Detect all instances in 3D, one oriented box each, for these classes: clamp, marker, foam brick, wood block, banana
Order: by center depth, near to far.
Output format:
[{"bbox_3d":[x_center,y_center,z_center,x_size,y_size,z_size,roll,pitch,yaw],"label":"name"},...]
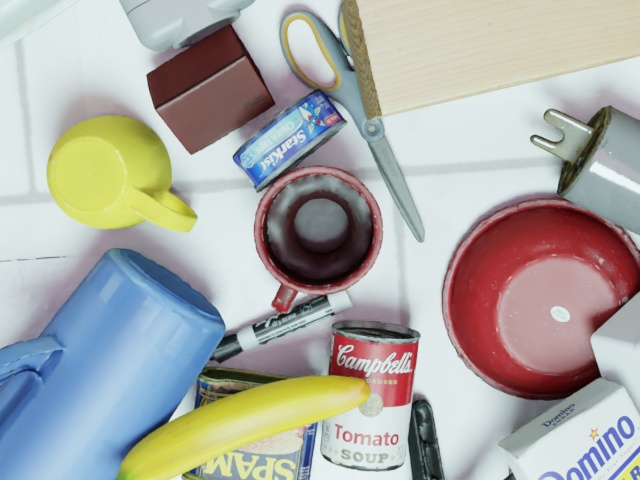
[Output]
[{"bbox_3d":[-0.061,0.138,0.763,0.197,0.070,0.037,-22,113,-14],"label":"banana"},{"bbox_3d":[0.128,-0.154,0.766,0.206,0.090,0.091,-14,95,-3],"label":"wood block"},{"bbox_3d":[-0.082,-0.112,0.795,0.078,0.051,0.053,-30,132,3],"label":"foam brick"},{"bbox_3d":[0.090,0.212,0.824,0.039,0.120,0.171,7,113,-41],"label":"clamp"},{"bbox_3d":[-0.033,0.067,0.836,0.121,0.020,0.020,-23,94,3],"label":"marker"}]

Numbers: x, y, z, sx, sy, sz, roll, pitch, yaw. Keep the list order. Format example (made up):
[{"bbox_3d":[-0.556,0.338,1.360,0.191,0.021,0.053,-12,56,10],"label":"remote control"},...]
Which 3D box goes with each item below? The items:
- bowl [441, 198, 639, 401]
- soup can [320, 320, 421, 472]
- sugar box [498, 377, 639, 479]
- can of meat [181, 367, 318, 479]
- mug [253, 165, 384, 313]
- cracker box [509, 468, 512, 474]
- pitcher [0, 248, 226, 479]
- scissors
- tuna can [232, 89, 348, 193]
[{"bbox_3d":[0.175,0.051,0.806,0.162,0.055,0.162,0,99,2],"label":"bowl"},{"bbox_3d":[0.038,0.118,0.814,0.068,0.068,0.102,6,96,1],"label":"soup can"},{"bbox_3d":[0.208,0.196,0.747,0.093,0.048,0.176,-31,99,-8],"label":"sugar box"},{"bbox_3d":[-0.051,0.148,0.825,0.102,0.057,0.084,8,92,0],"label":"can of meat"},{"bbox_3d":[-0.005,0.001,0.797,0.093,0.081,0.117,24,95,-1],"label":"mug"},{"bbox_3d":[0.226,0.262,0.820,0.164,0.072,0.214,3,96,2],"label":"cracker box"},{"bbox_3d":[-0.185,0.126,0.786,0.145,0.149,0.243,35,92,-2],"label":"pitcher"},{"bbox_3d":[0.050,-0.104,0.819,0.096,0.016,0.202,-40,93,5],"label":"scissors"},{"bbox_3d":[-0.023,-0.074,0.789,0.086,0.086,0.034,-38,91,4],"label":"tuna can"}]
